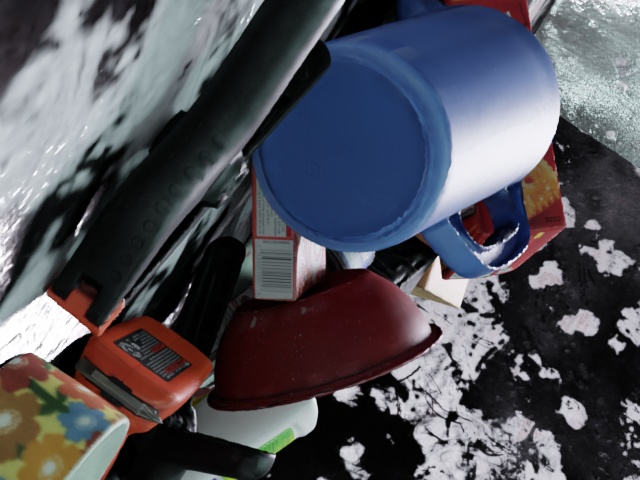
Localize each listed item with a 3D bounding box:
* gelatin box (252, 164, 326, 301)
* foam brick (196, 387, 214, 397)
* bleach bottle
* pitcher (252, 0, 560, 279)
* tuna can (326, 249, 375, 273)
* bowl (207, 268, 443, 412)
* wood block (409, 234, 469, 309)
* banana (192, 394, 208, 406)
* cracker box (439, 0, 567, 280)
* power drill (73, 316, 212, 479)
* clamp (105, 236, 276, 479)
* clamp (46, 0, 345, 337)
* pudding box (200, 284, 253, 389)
[{"bbox_3d":[-0.017,-0.013,0.660,0.073,0.030,0.089,-34,126,-72],"label":"gelatin box"},{"bbox_3d":[-0.104,0.169,0.965,0.052,0.078,0.051,-47,171,-45],"label":"foam brick"},{"bbox_3d":[-0.117,0.183,0.793,0.250,0.068,0.102,-36,164,-16],"label":"bleach bottle"},{"bbox_3d":[0.061,-0.060,0.632,0.242,0.149,0.145,-31,143,-64],"label":"pitcher"},{"bbox_3d":[-0.005,0.001,0.767,0.033,0.086,0.086,-50,173,-29],"label":"tuna can"},{"bbox_3d":[-0.004,0.058,0.696,0.162,0.055,0.162,-17,-175,1],"label":"bowl"},{"bbox_3d":[0.108,-0.053,0.994,0.090,0.090,0.206,28,79,-57],"label":"wood block"},{"bbox_3d":[-0.138,0.189,0.901,0.069,0.037,0.198,0,142,-37],"label":"banana"},{"bbox_3d":[0.129,-0.089,0.849,0.164,0.072,0.214,104,-19,-76],"label":"cracker box"},{"bbox_3d":[-0.134,0.134,0.585,0.188,0.057,0.184,-57,178,6],"label":"power drill"},{"bbox_3d":[-0.096,0.106,0.674,0.210,0.036,0.164,-42,-139,40],"label":"clamp"},{"bbox_3d":[-0.044,-0.039,0.423,0.171,0.039,0.120,-54,174,-15],"label":"clamp"},{"bbox_3d":[-0.066,0.073,0.816,0.090,0.039,0.113,-38,175,-5],"label":"pudding box"}]
